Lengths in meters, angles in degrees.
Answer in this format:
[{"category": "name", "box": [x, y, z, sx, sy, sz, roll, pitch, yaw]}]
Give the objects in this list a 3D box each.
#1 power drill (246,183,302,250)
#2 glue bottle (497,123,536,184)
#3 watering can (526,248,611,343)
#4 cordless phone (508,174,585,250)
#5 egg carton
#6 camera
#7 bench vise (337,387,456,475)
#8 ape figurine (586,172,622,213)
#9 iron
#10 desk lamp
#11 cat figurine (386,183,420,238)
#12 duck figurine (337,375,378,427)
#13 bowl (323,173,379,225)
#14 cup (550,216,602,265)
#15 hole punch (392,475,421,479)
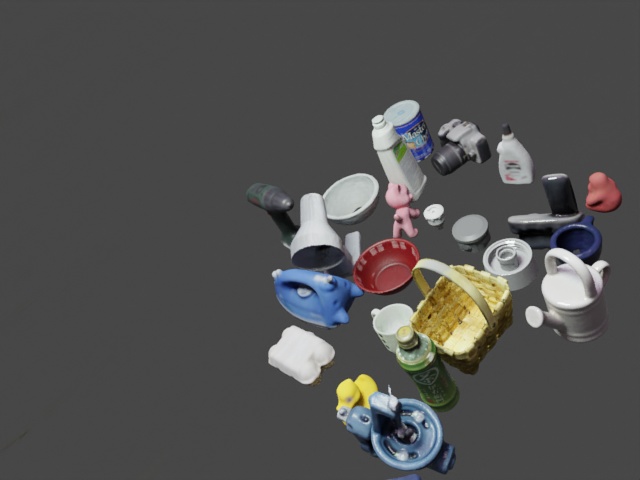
[{"category": "power drill", "box": [-0.099, -0.065, 1.512, 0.076, 0.209, 0.228, -45, 41, -14]}, {"category": "glue bottle", "box": [0.443, -0.200, 1.319, 0.077, 0.174, 0.037, 1, 50, 34]}, {"category": "watering can", "box": [0.439, 0.094, 1.002, 0.100, 0.195, 0.173, 14, 58, 42]}, {"category": "cordless phone", "box": [0.453, -0.069, 1.167, 0.147, 0.186, 0.094, -5, 47, 30]}, {"category": "egg carton", "box": [-0.040, 0.254, 1.255, 0.149, 0.070, 0.107, 17, 60, 43]}, {"category": "camera", "box": [0.345, -0.242, 1.484, 0.137, 0.101, 0.142, -37, 39, -4]}, {"category": "bench vise", "box": [0.106, 0.320, 0.969, 0.206, 0.220, 0.121, -10, 45, 26]}, {"category": "ape figurine", "box": [0.584, -0.105, 1.191, 0.078, 0.092, 0.076, -36, 39, -3]}, {"category": "iron", "box": [-0.034, 0.114, 1.338, 0.257, 0.142, 0.119, 6, 53, 38]}, {"category": "desk lamp", "box": [0.013, 0.005, 1.362, 0.117, 0.214, 0.203, -18, 42, 18]}, {"category": "cat figurine", "box": [0.196, -0.083, 1.406, 0.067, 0.118, 0.128, -12, 44, 24]}, {"category": "duck figurine", "box": [0.066, 0.304, 1.119, 0.077, 0.086, 0.105, 5, 52, 37]}, {"category": "bowl", "box": [0.089, -0.094, 1.523, 0.167, 0.075, 0.167, -18, 41, 17]}, {"category": "cup", "box": [0.507, 0.019, 1.113, 0.091, 0.095, 0.118, 15, 59, 42]}, {"category": "hole punch", "box": [0.128, 0.445, 0.928, 0.100, 0.091, 0.108, -11, 44, 24]}]
